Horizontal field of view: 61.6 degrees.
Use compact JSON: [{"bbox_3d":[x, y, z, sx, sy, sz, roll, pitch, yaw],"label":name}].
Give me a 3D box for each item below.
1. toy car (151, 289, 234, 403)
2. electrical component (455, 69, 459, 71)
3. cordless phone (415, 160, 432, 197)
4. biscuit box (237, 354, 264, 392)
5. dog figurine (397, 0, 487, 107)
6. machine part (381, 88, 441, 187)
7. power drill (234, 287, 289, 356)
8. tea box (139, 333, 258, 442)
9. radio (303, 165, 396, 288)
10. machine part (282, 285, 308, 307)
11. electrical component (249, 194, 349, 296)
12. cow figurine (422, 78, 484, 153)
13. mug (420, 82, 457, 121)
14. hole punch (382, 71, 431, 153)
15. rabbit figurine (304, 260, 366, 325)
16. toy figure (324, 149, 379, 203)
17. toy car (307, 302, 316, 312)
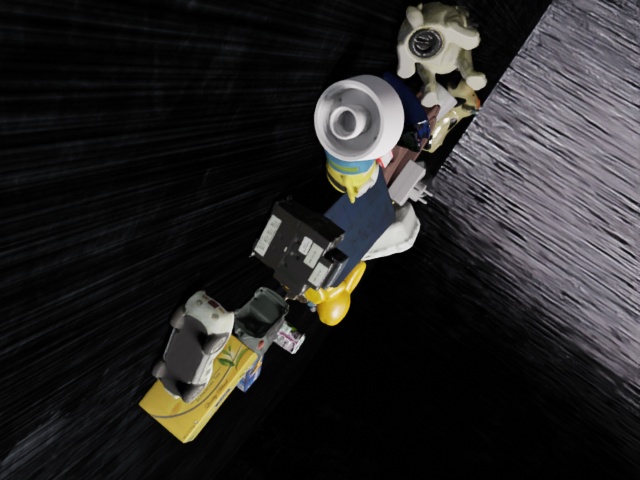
[{"bbox_3d":[-0.178,0.153,0.746,0.056,0.073,0.201,-40,163,-52],"label":"toy car"},{"bbox_3d":[0.286,-0.397,1.139,0.102,0.045,0.078,2,95,-81],"label":"electrical component"},{"bbox_3d":[0.160,-0.092,1.200,0.184,0.147,0.088,-68,158,-16],"label":"cordless phone"},{"bbox_3d":[-0.174,0.289,1.240,0.063,0.059,0.202,-48,168,-28],"label":"biscuit box"},{"bbox_3d":[0.178,-0.326,0.816,0.172,0.121,0.190,57,32,-49],"label":"dog figurine"},{"bbox_3d":[0.145,-0.185,1.066,0.201,0.087,0.201,-51,169,-25],"label":"machine part"},{"bbox_3d":[-0.129,0.178,1.067,0.232,0.086,0.207,-42,172,-38],"label":"power drill"},{"bbox_3d":[-0.189,0.220,0.853,0.169,0.098,0.068,-53,171,-15],"label":"tea box"},{"bbox_3d":[0.038,-0.030,0.944,0.229,0.073,0.131,-46,126,-33],"label":"radio"},{"bbox_3d":[-0.008,0.051,1.172,0.243,0.079,0.079,-51,169,-19],"label":"machine part"},{"bbox_3d":[-0.027,0.014,0.806,0.114,0.134,0.058,-58,169,32],"label":"electrical component"},{"bbox_3d":[0.294,-0.294,1.267,0.194,0.127,0.085,-58,172,33],"label":"cow figurine"},{"bbox_3d":[0.231,-0.286,1.169,0.107,0.081,0.109,-45,179,13],"label":"mug"},{"bbox_3d":[0.133,-0.206,0.885,0.092,0.116,0.142,-62,170,0],"label":"hole punch"},{"bbox_3d":[0.013,0.089,1.088,0.162,0.122,0.173,-45,128,-36],"label":"rabbit figurine"},{"bbox_3d":[0.046,-0.131,0.820,0.082,0.089,0.180,-39,159,-5],"label":"toy figure"},{"bbox_3d":[0.011,0.088,1.296,0.161,0.103,0.109,-52,176,18],"label":"toy car"}]
